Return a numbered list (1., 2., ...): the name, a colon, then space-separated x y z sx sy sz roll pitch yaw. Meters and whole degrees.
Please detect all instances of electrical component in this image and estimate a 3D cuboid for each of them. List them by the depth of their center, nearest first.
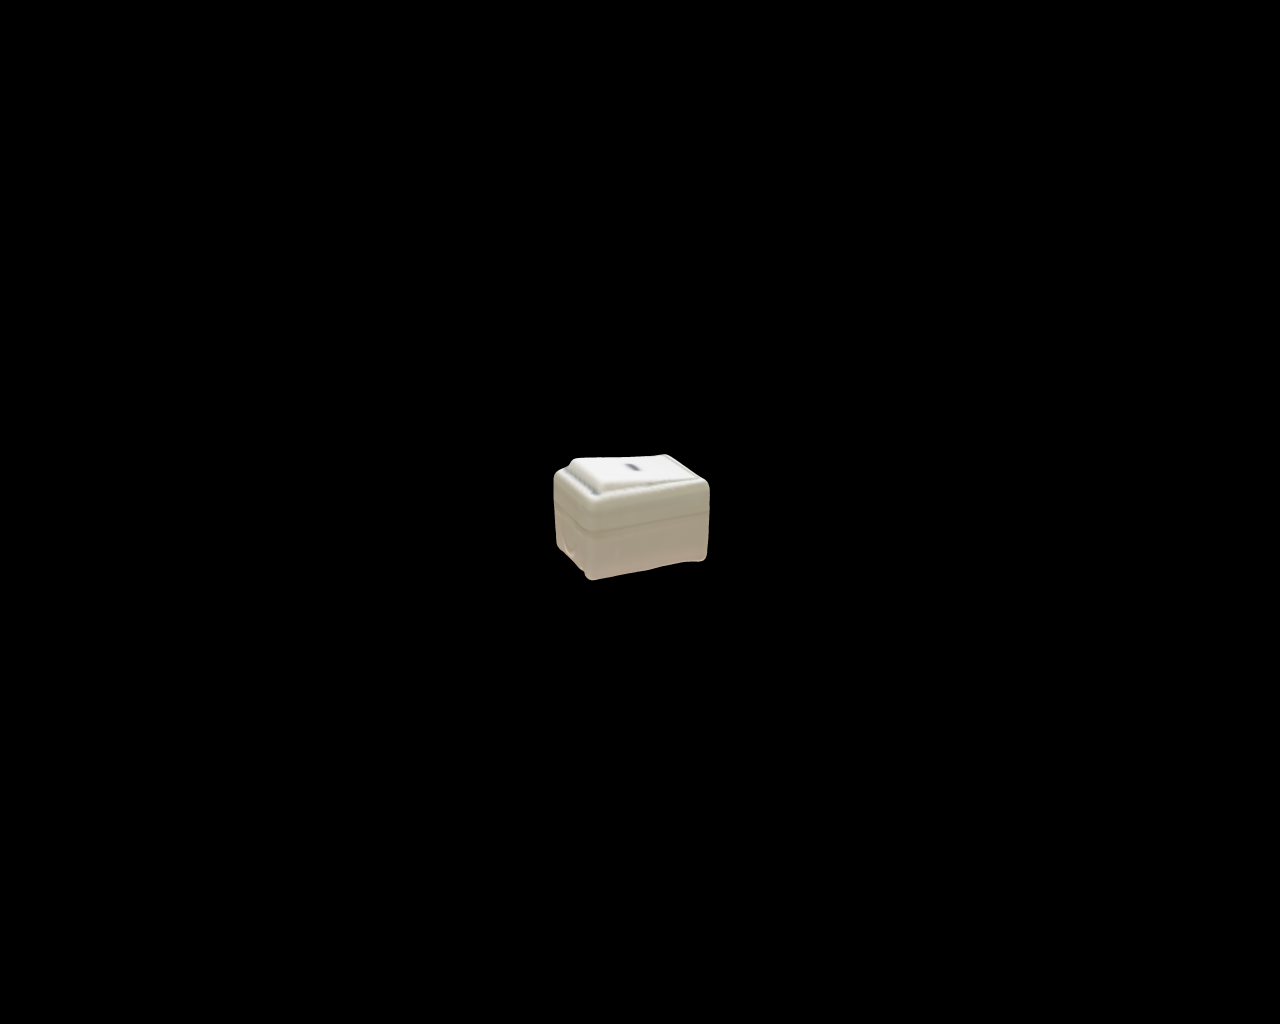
1. electrical component: 0.001 -0.003 0.650 0.096 0.061 0.062 -10 24 -22
